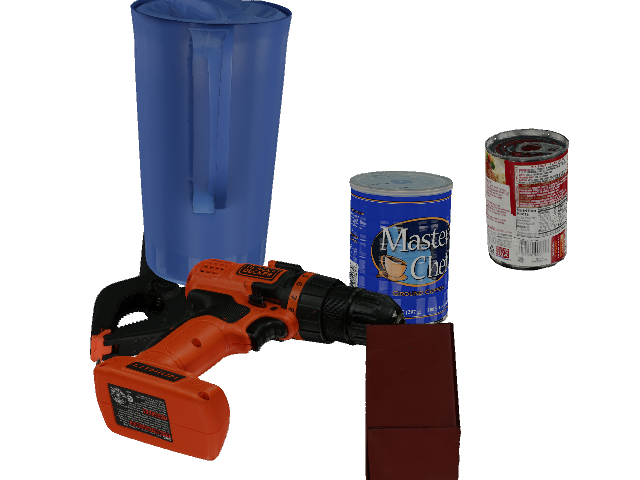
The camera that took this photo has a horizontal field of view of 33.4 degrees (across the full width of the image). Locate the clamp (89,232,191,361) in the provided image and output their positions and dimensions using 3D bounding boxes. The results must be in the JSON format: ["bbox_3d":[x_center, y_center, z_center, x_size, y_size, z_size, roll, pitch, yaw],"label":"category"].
[{"bbox_3d":[-0.157,0.050,1.026,0.165,0.036,0.209,27,35,26],"label":"clamp"}]

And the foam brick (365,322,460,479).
[{"bbox_3d":[0.051,0.091,0.600,0.051,0.053,0.078,0,43,3],"label":"foam brick"}]

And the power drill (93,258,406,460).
[{"bbox_3d":[-0.054,0.078,0.762,0.185,0.057,0.187,8,28,30],"label":"power drill"}]

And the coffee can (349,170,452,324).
[{"bbox_3d":[0.080,0.007,1.079,0.103,0.140,0.103,0,14,0],"label":"coffee can"}]

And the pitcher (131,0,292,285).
[{"bbox_3d":[-0.097,-0.083,0.917,0.145,0.243,0.148,20,27,36],"label":"pitcher"}]

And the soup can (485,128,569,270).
[{"bbox_3d":[0.173,-0.034,0.893,0.068,0.102,0.068,-5,25,2],"label":"soup can"}]
